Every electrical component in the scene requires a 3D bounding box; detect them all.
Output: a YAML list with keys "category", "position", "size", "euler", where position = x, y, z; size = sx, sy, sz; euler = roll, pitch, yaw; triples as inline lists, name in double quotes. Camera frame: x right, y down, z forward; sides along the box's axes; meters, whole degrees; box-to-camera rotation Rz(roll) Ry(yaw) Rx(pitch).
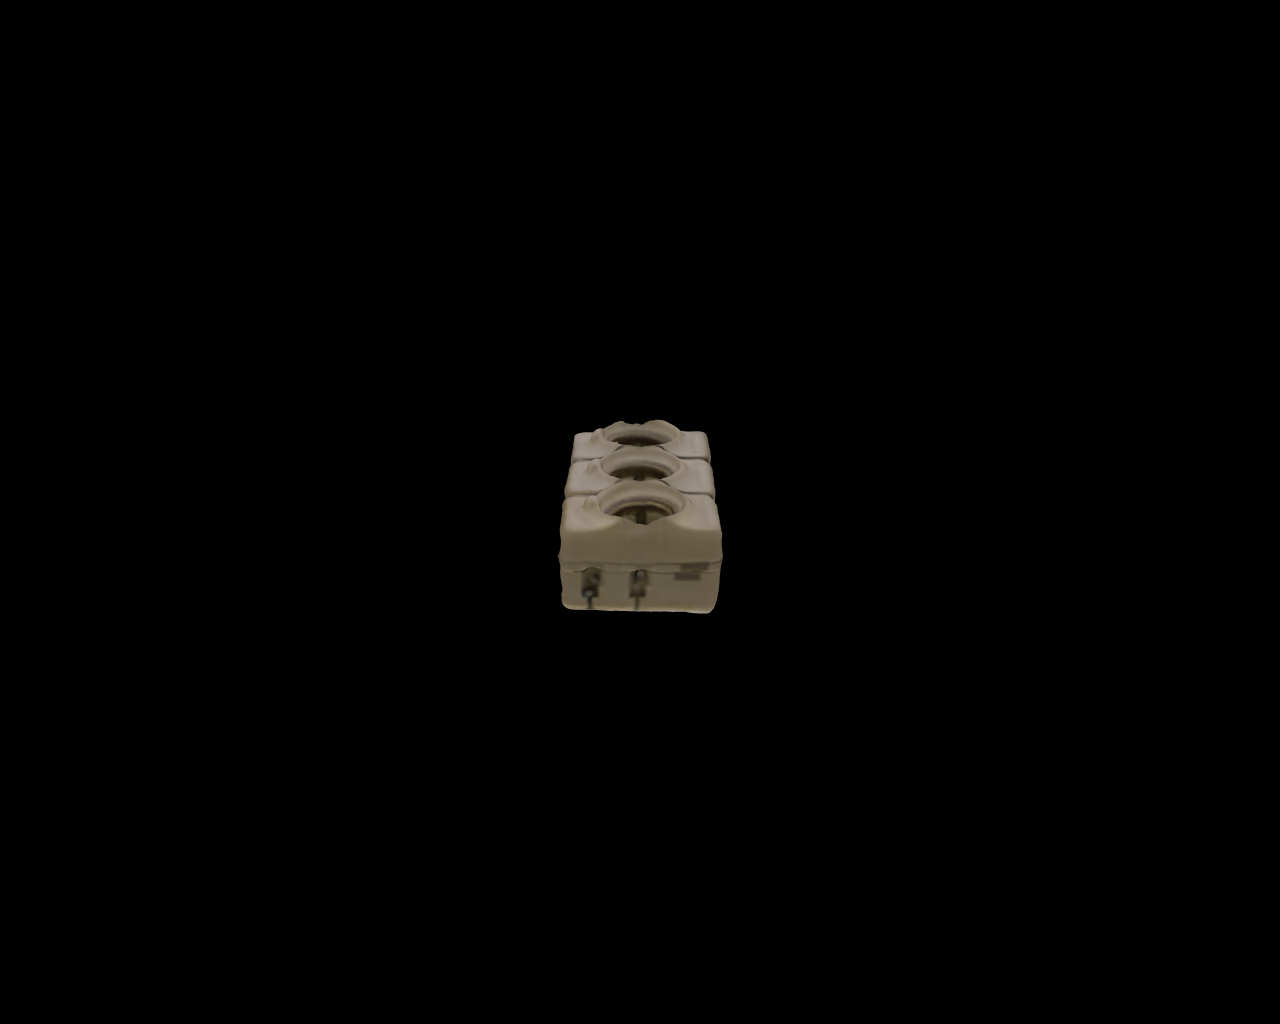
- category: "electrical component"
  position: [0.001, -0.003, 0.650]
  size: [0.089, 0.061, 0.150]
  euler: [0, 25, 0]
